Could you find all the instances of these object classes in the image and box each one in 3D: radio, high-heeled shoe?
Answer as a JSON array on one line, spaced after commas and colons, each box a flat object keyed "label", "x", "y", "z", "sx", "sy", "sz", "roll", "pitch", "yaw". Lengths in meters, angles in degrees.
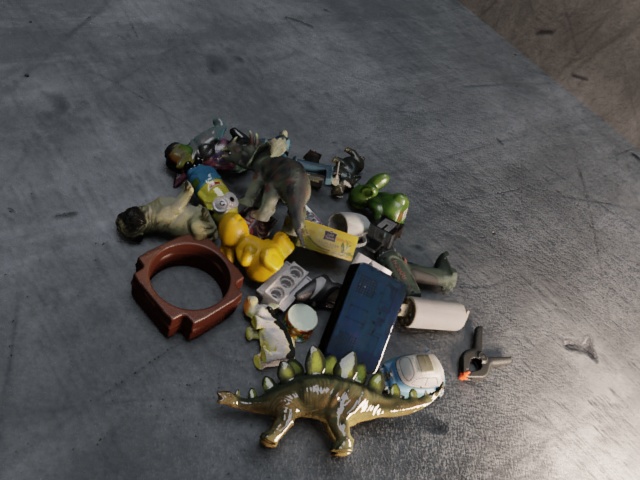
[{"label": "radio", "x": 0.096, "y": 0.176, "z": 1.200, "sx": 0.131, "sy": 0.073, "sz": 0.229, "roll": 24, "pitch": 81, "yaw": -9}, {"label": "high-heeled shoe", "x": 0.060, "y": 0.151, "z": 1.261, "sx": 0.248, "sy": 0.086, "sz": 0.145, "roll": -8, "pitch": 42, "yaw": -47}]

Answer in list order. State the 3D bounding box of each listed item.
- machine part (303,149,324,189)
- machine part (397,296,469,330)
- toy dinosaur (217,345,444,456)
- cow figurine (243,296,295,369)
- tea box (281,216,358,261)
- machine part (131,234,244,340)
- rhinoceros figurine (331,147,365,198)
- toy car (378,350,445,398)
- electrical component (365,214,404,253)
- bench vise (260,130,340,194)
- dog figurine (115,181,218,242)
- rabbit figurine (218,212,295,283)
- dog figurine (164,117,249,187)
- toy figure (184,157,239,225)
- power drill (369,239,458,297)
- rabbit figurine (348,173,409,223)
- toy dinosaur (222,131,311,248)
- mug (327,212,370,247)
[{"label": "machine part", "x": -0.025, "y": -0.207, "z": 1.584, "sx": 0.084, "sy": 0.039, "sz": 0.139, "roll": 8, "pitch": 50, "yaw": -7}, {"label": "machine part", "x": 0.278, "y": 0.184, "z": 1.337, "sx": 0.243, "sy": 0.079, "sz": 0.079, "roll": 9, "pitch": 47, "yaw": -31}, {"label": "toy dinosaur", "x": 0.032, "y": 0.318, "z": 1.063, "sx": 0.471, "sy": 0.105, "sz": 0.198, "roll": 11, "pitch": 65, "yaw": -14}, {"label": "cow figurine", "x": -0.108, "y": 0.194, "z": 1.170, "sx": 0.098, "sy": 0.068, "sz": 0.167, "roll": 0, "pitch": 54, "yaw": -32}, {"label": "tea box", "x": -0.003, "y": -0.004, "z": 1.336, "sx": 0.169, "sy": 0.068, "sz": 0.098, "roll": 16, "pitch": 1, "yaw": -34}, {"label": "machine part", "x": -0.285, "y": 0.099, "z": 1.159, "sx": 0.201, "sy": 0.087, "sz": 0.201, "roll": 44, "pitch": 49, "yaw": 16}, {"label": "rhinoceros figurine", "x": 0.074, "y": -0.197, "z": 1.602, "sx": 0.112, "sy": 0.073, "sz": 0.190, "roll": 39, "pitch": 43, "yaw": -4}, {"label": "toy car", "x": 0.219, "y": 0.296, "z": 1.210, "sx": 0.161, "sy": 0.103, "sz": 0.109, "roll": 7, "pitch": 48, "yaw": -22}, {"label": "electrical component", "x": 0.163, "y": -0.015, "z": 1.419, "sx": 0.075, "sy": 0.047, "sz": 0.119, "roll": 31, "pitch": 39, "yaw": 24}, {"label": "bench vise", "x": -0.064, "y": -0.199, "z": 1.486, "sx": 0.241, "sy": 0.128, "sz": 0.224, "roll": 9, "pitch": 53, "yaw": 0}, {"label": "dog figurine", "x": -0.354, "y": -0.029, "z": 1.253, "sx": 0.190, "sy": 0.121, "sz": 0.172, "roll": -35, "pitch": 92, "yaw": -13}, {"label": "rabbit figurine", "x": -0.168, "y": 0.011, "z": 1.242, "sx": 0.173, "sy": 0.162, "sz": 0.122, "roll": 46, "pitch": 44, "yaw": -14}, {"label": "dog figurine", "x": -0.296, "y": -0.212, "z": 1.417, "sx": 0.191, "sy": 0.108, "sz": 0.219, "roll": 34, "pitch": 50, "yaw": 3}, {"label": "toy figure", "x": -0.264, "y": -0.117, "z": 1.311, "sx": 0.082, "sy": 0.089, "sz": 0.180, "roll": -36, "pitch": 72, "yaw": -13}, {"label": "power drill", "x": 0.253, "y": 0.067, "z": 1.442, "sx": 0.207, "sy": 0.086, "sz": 0.232, "roll": 6, "pitch": 45, "yaw": -26}, {"label": "rabbit figurine", "x": 0.154, "y": -0.105, "z": 1.516, "sx": 0.170, "sy": 0.159, "sz": 0.121, "roll": 25, "pitch": 53, "yaw": 18}, {"label": "toy dinosaur", "x": -0.093, "y": -0.136, "z": 1.275, "sx": 0.131, "sy": 0.192, "sz": 0.405, "roll": 13, "pitch": 15, "yaw": -42}, {"label": "mug", "x": 0.092, "y": -0.029, "z": 1.451, "sx": 0.107, "sy": 0.080, "sz": 0.110, "roll": -8, "pitch": 49, "yaw": -41}]
